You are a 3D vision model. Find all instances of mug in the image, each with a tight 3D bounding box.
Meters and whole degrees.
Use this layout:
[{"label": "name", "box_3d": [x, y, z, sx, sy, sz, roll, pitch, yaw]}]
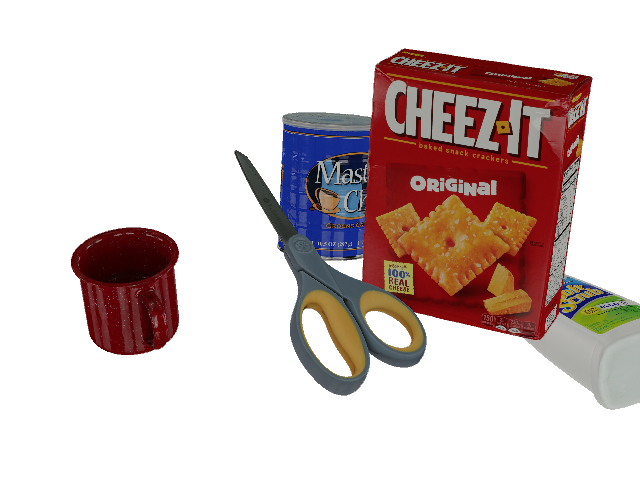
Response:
[{"label": "mug", "box_3d": [-0.162, 0.052, 0.935, 0.093, 0.081, 0.117, -20, 37, -27]}]

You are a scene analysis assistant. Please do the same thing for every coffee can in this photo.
[{"label": "coffee can", "box_3d": [0.008, -0.059, 1.119, 0.103, 0.140, 0.103, 3, 13, -1]}]

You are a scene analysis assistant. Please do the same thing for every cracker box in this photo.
[{"label": "cracker box", "box_3d": [0.123, -0.037, 0.883, 0.164, 0.214, 0.072, 13, 26, 23]}]

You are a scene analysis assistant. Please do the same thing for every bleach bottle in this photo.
[{"label": "bleach bottle", "box_3d": [0.228, 0.074, 1.010, 0.102, 0.068, 0.251, -14, 21, -20]}]

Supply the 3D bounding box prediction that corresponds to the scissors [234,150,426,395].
[{"label": "scissors", "box_3d": [0.006, 0.014, 0.689, 0.096, 0.202, 0.016, 4, -44, -22]}]
